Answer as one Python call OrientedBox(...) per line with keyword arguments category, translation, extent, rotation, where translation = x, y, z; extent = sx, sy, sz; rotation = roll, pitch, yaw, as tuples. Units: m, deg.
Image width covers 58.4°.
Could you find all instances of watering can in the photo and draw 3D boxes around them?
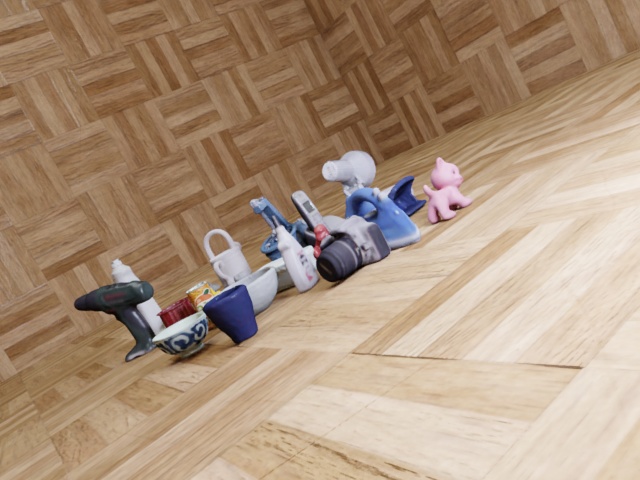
OrientedBox(category="watering can", translation=(-0.284, 0.057, 1.748), extent=(0.101, 0.194, 0.173), rotation=(-28, 7, -2))

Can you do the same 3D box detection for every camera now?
OrientedBox(category="camera", translation=(0.043, 0.021, 1.147), extent=(0.137, 0.101, 0.142), rotation=(-34, 9, -37))

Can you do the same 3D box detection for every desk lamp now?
OrientedBox(category="desk lamp", translation=(0.098, -0.152, 1.705), extent=(0.117, 0.213, 0.204), rotation=(-23, 9, 36))

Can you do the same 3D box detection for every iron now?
OrientedBox(category="iron", translation=(0.122, -0.056, 1.227), extent=(0.119, 0.141, 0.258), rotation=(-30, 8, -17))

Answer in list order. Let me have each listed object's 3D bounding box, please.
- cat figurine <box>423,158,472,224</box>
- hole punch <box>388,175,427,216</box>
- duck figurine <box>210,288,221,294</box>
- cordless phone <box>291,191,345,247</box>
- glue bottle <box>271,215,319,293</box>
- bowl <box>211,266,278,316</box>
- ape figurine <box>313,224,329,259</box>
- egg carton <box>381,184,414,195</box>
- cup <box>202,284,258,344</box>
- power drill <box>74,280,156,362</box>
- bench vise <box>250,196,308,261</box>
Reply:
OrientedBox(category="cat figurine", translation=(0.259, -0.112, 1.204), extent=(0.128, 0.118, 0.067), rotation=(-34, 10, -39))
OrientedBox(category="hole punch", translation=(0.199, -0.102, 1.465), extent=(0.100, 0.091, 0.109), rotation=(-20, 11, 46))
OrientedBox(category="duck figurine", translation=(-0.271, 0.160, 1.411), extent=(0.104, 0.086, 0.078), rotation=(-24, 9, 31))
OrientedBox(category="cordless phone", translation=(0.003, -0.063, 1.548), extent=(0.094, 0.185, 0.148), rotation=(-23, 9, 34))
OrientedBox(category="glue bottle", translation=(-0.061, 0.025, 1.223), extent=(0.037, 0.173, 0.078), rotation=(-25, 8, 20))
OrientedBox(category="bowl", translation=(-0.156, 0.127, 1.251), extent=(0.167, 0.075, 0.167), rotation=(-28, 7, 4))
OrientedBox(category="ape figurine", translation=(0.013, 0.005, 1.408), extent=(0.077, 0.092, 0.076), rotation=(-25, 8, 23))
OrientedBox(category="egg carton", translation=(0.191, -0.104, 1.592), extent=(0.150, 0.069, 0.107), rotation=(-26, 7, 14))
OrientedBox(category="cup", translation=(-0.160, 0.142, 1.082), extent=(0.091, 0.095, 0.117), rotation=(-29, 7, -4))
OrientedBox(category="power drill", translation=(-0.516, 0.207, 1.506), extent=(0.229, 0.208, 0.076), rotation=(-26, 8, 18))
OrientedBox(category="bench vise", translation=(-0.115, -0.028, 1.611), extent=(0.121, 0.220, 0.207), rotation=(-26, 8, 16))
